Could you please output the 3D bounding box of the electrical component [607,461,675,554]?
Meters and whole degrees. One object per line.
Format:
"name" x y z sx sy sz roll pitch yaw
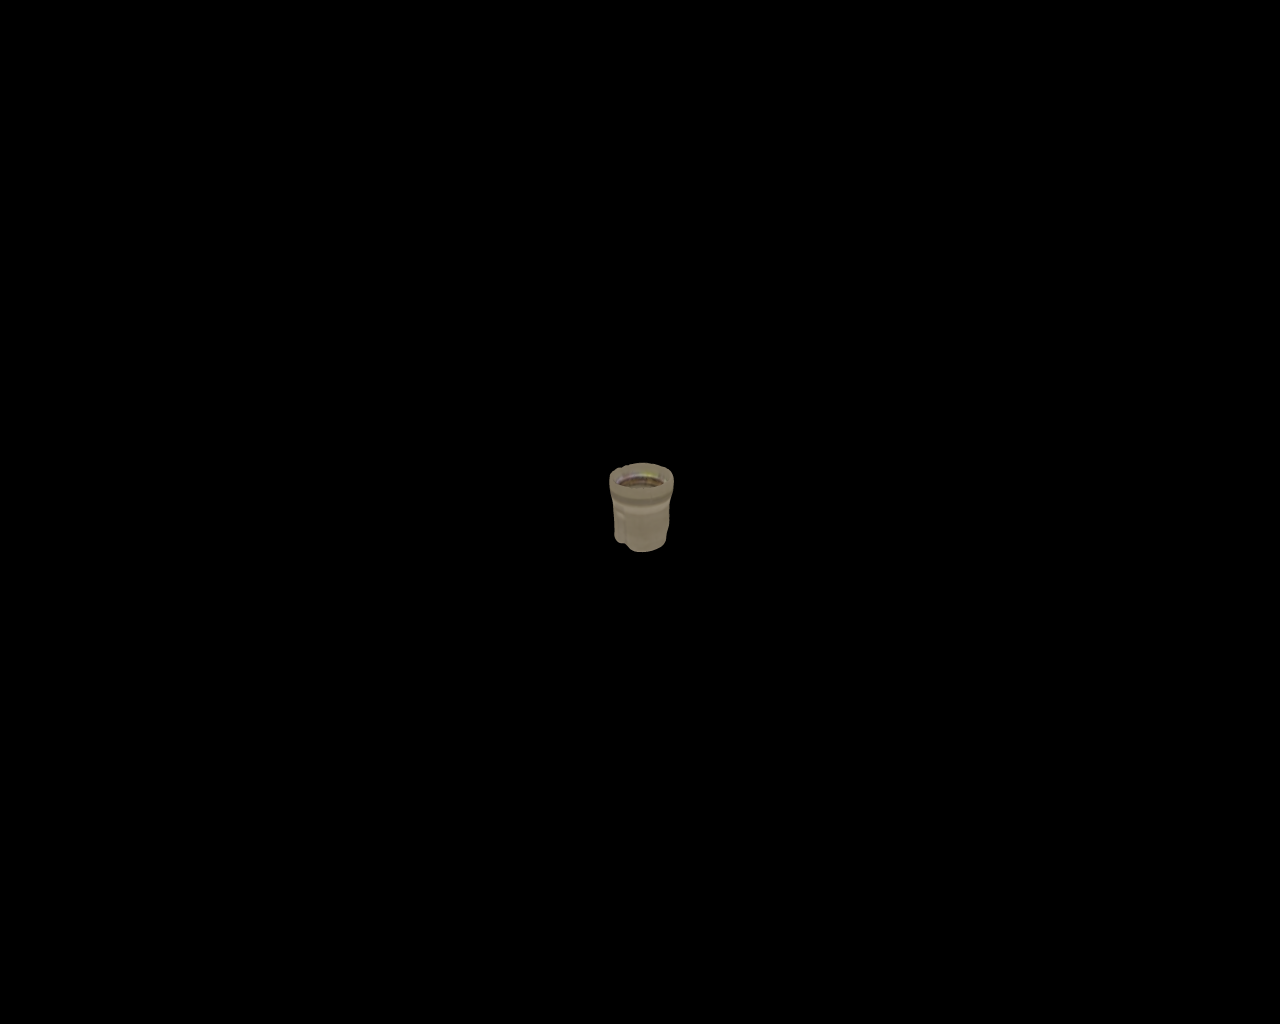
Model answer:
"electrical component" 0.001 -0.003 0.650 0.040 0.046 0.040 0 26 0
